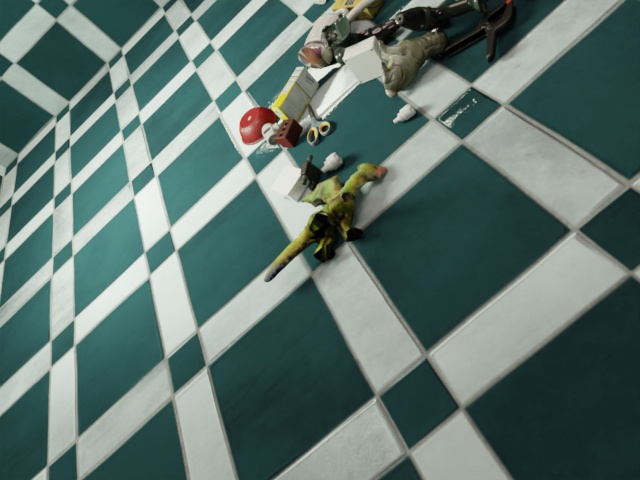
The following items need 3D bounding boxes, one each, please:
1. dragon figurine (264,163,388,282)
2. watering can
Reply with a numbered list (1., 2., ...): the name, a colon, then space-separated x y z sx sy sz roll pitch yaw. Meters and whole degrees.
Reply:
1. dragon figurine: 0.004 -0.068 1.355 0.407 0.120 0.248 -34 27 13
2. watering can: 0.045 -0.703 1.740 0.346 0.103 0.228 -3 58 54
